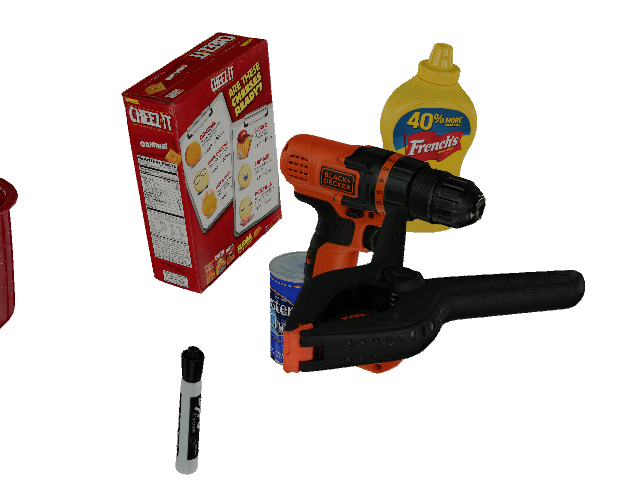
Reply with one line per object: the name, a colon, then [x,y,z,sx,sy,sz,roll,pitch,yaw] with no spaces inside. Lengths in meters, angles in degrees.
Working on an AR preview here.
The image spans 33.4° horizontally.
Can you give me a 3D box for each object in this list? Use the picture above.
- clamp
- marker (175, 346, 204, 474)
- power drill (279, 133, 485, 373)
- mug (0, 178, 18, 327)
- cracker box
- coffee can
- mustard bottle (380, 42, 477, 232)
clamp: [0.047,0.032,0.701,0.209,0.036,0.165,-19,31,-35]
marker: [-0.109,0.141,0.888,0.020,0.121,0.020,5,26,-3]
power drill: [0.044,0.013,0.901,0.185,0.188,0.057,19,25,30]
mug: [-0.235,0.015,0.636,0.093,0.081,0.117,17,28,27]
cracker box: [-0.114,-0.081,1.085,0.072,0.214,0.164,14,37,26]
coffee can: [-0.022,0.098,1.524,0.103,0.140,0.103,0,21,0]
mustard bottle: [0.106,-0.103,1.068,0.096,0.192,0.058,3,27,-11]
